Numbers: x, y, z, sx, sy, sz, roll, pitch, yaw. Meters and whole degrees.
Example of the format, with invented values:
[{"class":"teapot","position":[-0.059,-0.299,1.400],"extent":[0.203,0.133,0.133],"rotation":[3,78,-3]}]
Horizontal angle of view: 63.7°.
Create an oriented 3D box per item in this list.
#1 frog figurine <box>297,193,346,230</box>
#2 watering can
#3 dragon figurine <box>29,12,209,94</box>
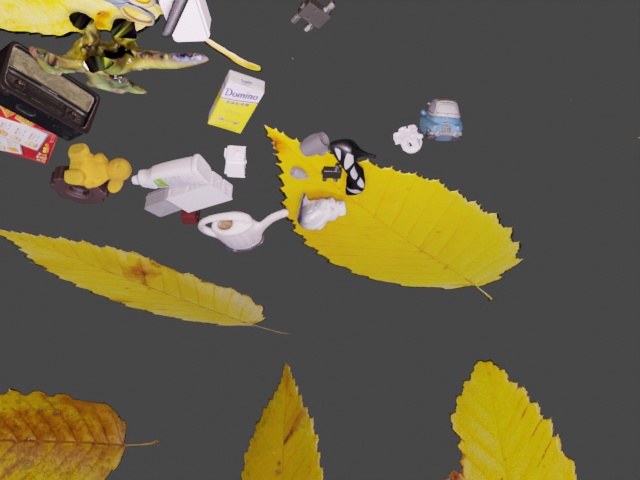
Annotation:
[{"class":"frog figurine","position":[0.005,-0.088,1.746],"extent":[0.159,0.126,0.134],"rotation":[13,134,1]},{"class":"watering can","position":[-0.260,-0.042,1.856],"extent":[0.347,0.106,0.220],"rotation":[-4,155,10]},{"class":"dragon figurine","position":[-0.452,-0.391,1.160],"extent":[0.410,0.123,0.242],"rotation":[9,175,-8]}]
